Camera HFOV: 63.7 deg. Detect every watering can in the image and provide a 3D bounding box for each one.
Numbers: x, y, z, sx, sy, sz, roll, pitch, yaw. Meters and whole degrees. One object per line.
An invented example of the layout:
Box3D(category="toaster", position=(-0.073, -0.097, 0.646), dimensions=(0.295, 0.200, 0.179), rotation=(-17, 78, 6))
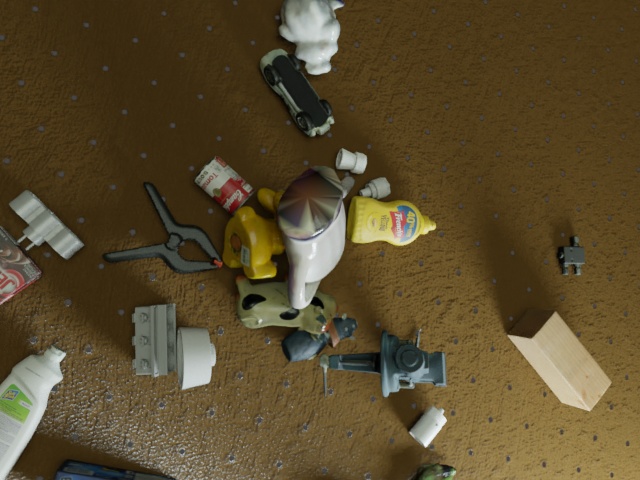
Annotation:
Box3D(category="watering can", position=(0.003, -0.047, 0.940), dimensions=(0.104, 0.219, 0.356), rotation=(11, 54, 12))

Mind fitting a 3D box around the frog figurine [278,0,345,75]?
Box3D(category="frog figurine", position=(-0.024, -0.431, 1.072), dimensions=(0.137, 0.122, 0.160), rotation=(10, 89, 19))

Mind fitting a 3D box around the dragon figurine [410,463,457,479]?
Box3D(category="dragon figurine", position=(0.252, 0.575, 1.018), dimensions=(0.411, 0.120, 0.246), rotation=(0, 75, -17))
